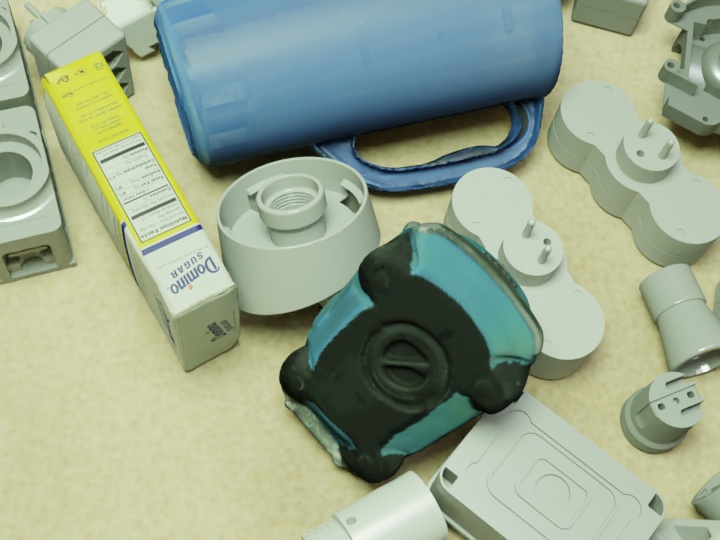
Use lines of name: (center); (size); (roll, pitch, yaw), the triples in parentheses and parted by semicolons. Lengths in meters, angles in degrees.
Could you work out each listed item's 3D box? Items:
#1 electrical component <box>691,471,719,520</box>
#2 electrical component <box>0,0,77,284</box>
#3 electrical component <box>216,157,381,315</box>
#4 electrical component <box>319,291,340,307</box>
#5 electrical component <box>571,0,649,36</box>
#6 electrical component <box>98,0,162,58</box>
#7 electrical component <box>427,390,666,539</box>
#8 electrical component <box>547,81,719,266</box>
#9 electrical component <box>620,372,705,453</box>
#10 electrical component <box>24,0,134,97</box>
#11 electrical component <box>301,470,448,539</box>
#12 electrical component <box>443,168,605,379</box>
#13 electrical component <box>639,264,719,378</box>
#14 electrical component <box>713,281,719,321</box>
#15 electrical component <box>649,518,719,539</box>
electrical component: (0.229, 0.135, 0.621); (0.055, 0.055, 0.047); (-36, 77, -20)
electrical component: (-0.253, -0.083, 0.671); (0.105, 0.060, 0.186); (-15, 67, -12)
electrical component: (-0.038, -0.021, 0.642); (0.099, 0.064, 0.099); (-6, 39, 5)
electrical component: (0.000, 0.000, 0.671); (0.061, 0.035, 0.035); (-20, 69, -17)
electrical component: (0.191, -0.228, 0.775); (0.047, 0.075, 0.083); (15, 64, 1)
electrical component: (-0.136, -0.177, 0.720); (0.064, 0.081, 0.042); (-23, 65, 15)
electrical component: (0.102, 0.131, 0.607); (0.113, 0.057, 0.078); (37, 67, 12)
electrical component: (0.185, -0.072, 0.701); (0.052, 0.073, 0.138); (-33, 72, -19)
electrical component: (0.182, 0.085, 0.643); (0.040, 0.046, 0.040); (2, 65, -5)
electrical component: (-0.193, -0.145, 0.702); (0.077, 0.065, 0.047); (43, 68, 14)
electrical component: (0.003, 0.150, 0.596); (0.081, 0.043, 0.043); (-26, 70, -16)
electrical component: (0.102, -0.006, 0.662); (0.052, 0.073, 0.138); (-23, 69, -15)
electrical component: (0.203, 0.029, 0.675); (0.044, 0.044, 0.065); (-12, 62, -11)
electrical component: (0.268, 0.008, 0.687); (0.066, 0.047, 0.076); (16, 64, 2)
electrical component: (0.188, 0.188, 0.593); (0.066, 0.047, 0.076); (-41, 105, -33)
